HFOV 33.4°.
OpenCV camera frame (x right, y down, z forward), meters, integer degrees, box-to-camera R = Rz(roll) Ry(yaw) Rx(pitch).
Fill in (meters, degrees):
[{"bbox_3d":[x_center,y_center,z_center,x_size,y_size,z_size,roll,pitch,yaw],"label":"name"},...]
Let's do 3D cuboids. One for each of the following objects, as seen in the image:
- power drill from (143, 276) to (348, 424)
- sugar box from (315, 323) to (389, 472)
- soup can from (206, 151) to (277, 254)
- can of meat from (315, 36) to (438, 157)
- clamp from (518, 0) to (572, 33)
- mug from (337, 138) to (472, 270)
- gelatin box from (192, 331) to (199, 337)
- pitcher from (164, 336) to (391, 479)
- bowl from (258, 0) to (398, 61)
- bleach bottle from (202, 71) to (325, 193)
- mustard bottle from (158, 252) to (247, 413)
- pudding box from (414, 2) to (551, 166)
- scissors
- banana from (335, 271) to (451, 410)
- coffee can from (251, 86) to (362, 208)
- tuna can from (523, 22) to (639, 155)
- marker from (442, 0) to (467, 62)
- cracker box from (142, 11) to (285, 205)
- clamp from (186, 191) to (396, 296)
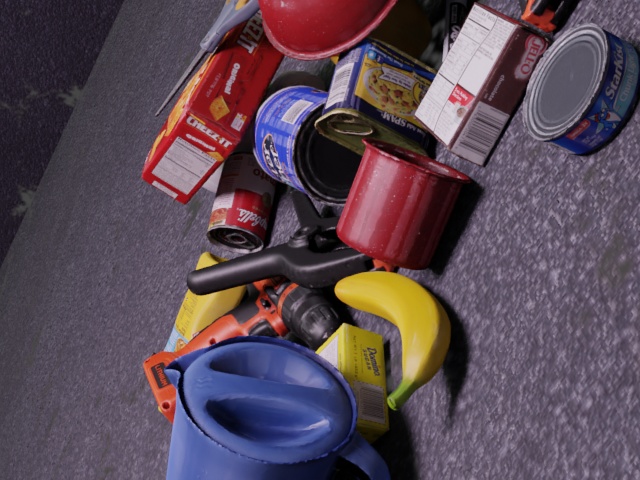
[{"bbox_3d":[-0.069,0.101,1.000,0.187,0.057,0.185,-39,27,-3],"label":"power drill"},{"bbox_3d":[-0.006,0.157,0.905,0.176,0.048,0.093,-51,29,44],"label":"sugar box"},{"bbox_3d":[-0.089,-0.044,1.246,0.069,0.068,0.102,-32,41,56],"label":"soup can"},{"bbox_3d":[0.055,-0.121,0.939,0.058,0.102,0.084,-21,49,57],"label":"can of meat"},{"bbox_3d":[0.193,-0.246,0.817,0.120,0.039,0.171,148,135,-64],"label":"clamp"},{"bbox_3d":[0.066,-0.029,0.865,0.117,0.093,0.081,-30,-38,-75],"label":"mug"},{"bbox_3d":[-0.090,0.112,1.107,0.073,0.030,0.089,-26,29,-1],"label":"gelatin box"},{"bbox_3d":[-0.052,0.209,0.822,0.149,0.144,0.243,-120,36,-48],"label":"pitcher"},{"bbox_3d":[-0.001,-0.241,0.937,0.162,0.055,0.162,-16,61,31],"label":"bowl"},{"bbox_3d":[-0.070,-0.135,1.291,0.251,0.068,0.102,-25,44,58],"label":"bleach bottle"},{"bbox_3d":[-0.145,0.115,1.244,0.192,0.058,0.096,-67,25,5],"label":"mustard bottle"},{"bbox_3d":[0.128,-0.128,0.860,0.113,0.039,0.090,-61,23,15],"label":"pudding box"},{"bbox_3d":[-0.099,-0.202,1.063,0.202,0.016,0.096,-58,26,0],"label":"scissors"},{"bbox_3d":[0.059,0.060,0.825,0.069,0.037,0.198,-22,23,-2],"label":"banana"},{"bbox_3d":[0.001,-0.094,1.036,0.103,0.102,0.140,-67,22,4],"label":"coffee can"},{"bbox_3d":[0.178,-0.102,0.726,0.086,0.033,0.086,-49,29,40],"label":"tuna can"},{"bbox_3d":[0.118,-0.171,0.946,0.020,0.020,0.121,-39,37,51],"label":"marker"},{"bbox_3d":[-0.115,-0.151,1.182,0.164,0.072,0.214,-66,13,-24],"label":"cracker box"},{"bbox_3d":[-0.007,0.001,0.991,0.210,0.036,0.164,0,35,42],"label":"clamp"}]
